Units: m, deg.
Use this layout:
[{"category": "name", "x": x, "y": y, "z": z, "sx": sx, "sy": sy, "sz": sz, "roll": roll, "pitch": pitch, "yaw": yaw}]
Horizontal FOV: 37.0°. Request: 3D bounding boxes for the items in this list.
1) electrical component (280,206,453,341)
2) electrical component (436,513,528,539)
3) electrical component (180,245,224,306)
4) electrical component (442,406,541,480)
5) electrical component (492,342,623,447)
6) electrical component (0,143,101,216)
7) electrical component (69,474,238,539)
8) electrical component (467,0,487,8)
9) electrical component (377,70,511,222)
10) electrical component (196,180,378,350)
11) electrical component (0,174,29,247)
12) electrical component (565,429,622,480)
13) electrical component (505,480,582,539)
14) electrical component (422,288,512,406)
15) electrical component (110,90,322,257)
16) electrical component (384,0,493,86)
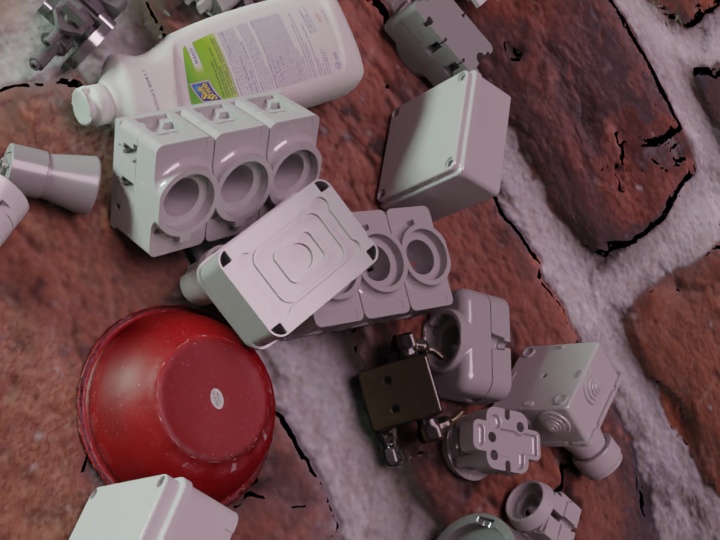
[{"category": "electrical component", "x": 0.000, "y": 0.000, "z": 0.901, "sx": 0.150, "sy": 0.062, "sz": 0.089, "roll": -8, "pitch": 79, "yaw": -39}, {"category": "electrical component", "x": 0.105, "y": 0.258, "z": 0.866, "sx": 0.060, "sy": 0.108, "sz": 0.108, "roll": 34, "pitch": 56, "yaw": -31}, {"category": "electrical component", "x": -0.112, "y": 0.006, "z": 0.823, "sx": 0.040, "sy": 0.046, "sz": 0.040, "roll": 13, "pitch": 67, "yaw": -34}, {"category": "electrical component", "x": 0.109, "y": 0.152, "z": 0.936, "sx": 0.078, "sy": 0.057, "sz": 0.058, "roll": 16, "pitch": 65, "yaw": -33}, {"category": "electrical component", "x": 0.177, "y": 0.112, "z": 0.977, "sx": 0.048, "sy": 0.100, "sz": 0.099, "roll": 56, "pitch": 49, "yaw": -25}, {"category": "electrical component", "x": -0.223, "y": -0.067, "z": 0.767, "sx": 0.065, "sy": 0.044, "sz": 0.044, "roll": 12, "pitch": 67, "yaw": -29}, {"category": "electrical component", "x": -0.141, "y": 0.181, "z": 0.696, "sx": 0.057, "sy": 0.113, "sz": 0.078, "roll": 38, "pitch": 55, "yaw": -25}, {"category": "electrical component", "x": 0.119, "y": -0.322, "z": 1.104, "sx": 0.078, "sy": 0.063, "sz": 0.121, "roll": 52, "pitch": 51, "yaw": -11}, {"category": "electrical component", "x": 0.075, "y": -0.107, "z": 0.967, "sx": 0.056, "sy": 0.109, "sz": 0.108, "roll": 27, "pitch": 60, "yaw": -31}, {"category": "electrical component", "x": -0.054, "y": -0.003, "z": 0.789, "sx": 0.113, "sy": 0.057, "sz": 0.078, "roll": -40, "pitch": 95, "yaw": -29}, {"category": "electrical component", "x": -0.259, "y": -0.037, "z": 0.720, "sx": 0.055, "sy": 0.055, "sz": 0.047, "roll": 37, "pitch": 59, "yaw": -22}, {"category": "electrical component", "x": 0.217, "y": 0.166, "z": 1.023, "sx": 0.055, "sy": 0.045, "sz": 0.045, "roll": 51, "pitch": 51, "yaw": -12}, {"category": "electrical component", "x": 0.163, "y": 0.220, "z": 0.962, "sx": 0.055, "sy": 0.048, "sz": 0.066, "roll": 43, "pitch": 53, "yaw": -27}, {"category": "electrical component", "x": 0.094, "y": 0.068, "z": 0.956, "sx": 0.059, "sy": 0.054, "sz": 0.095, "roll": 15, "pitch": 66, "yaw": -33}, {"category": "electrical component", "x": -0.106, "y": -0.074, "z": 0.816, "sx": 0.150, "sy": 0.062, "sz": 0.089, "roll": -19, "pitch": 131, "yaw": -40}, {"category": "electrical component", "x": 0.073, "y": -0.222, "z": 1.039, "sx": 0.089, "sy": 0.056, "sz": 0.050, "roll": 46, "pitch": 53, "yaw": -16}]
